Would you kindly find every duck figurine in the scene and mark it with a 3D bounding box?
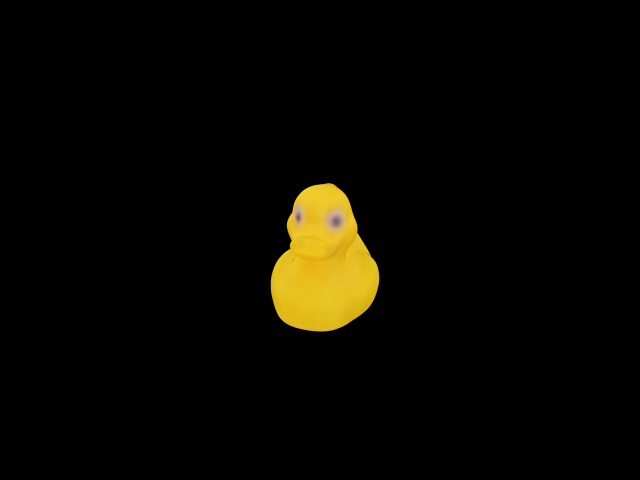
[{"bbox_3d":[0.004,0.001,0.400,0.077,0.086,0.105,7,27,14],"label":"duck figurine"}]
